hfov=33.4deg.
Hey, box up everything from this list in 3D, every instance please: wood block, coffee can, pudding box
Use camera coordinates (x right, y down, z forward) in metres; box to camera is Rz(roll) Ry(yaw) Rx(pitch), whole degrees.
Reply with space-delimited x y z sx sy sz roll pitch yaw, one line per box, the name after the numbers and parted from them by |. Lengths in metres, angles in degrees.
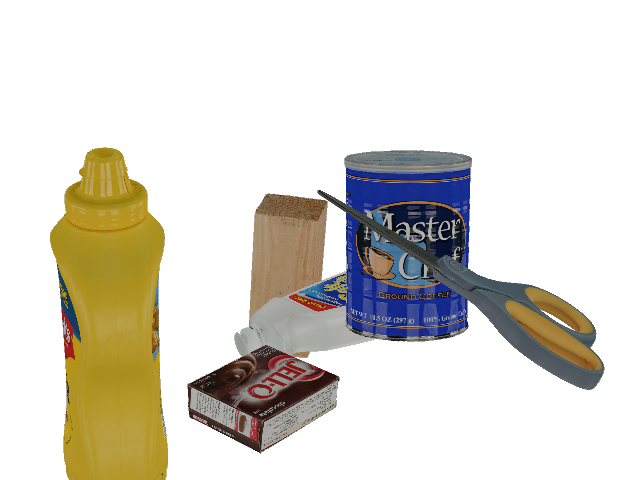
-0.047 0.048 1.501 0.090 0.206 0.090 7 22 6 | wood block
0.071 0.001 0.871 0.103 0.140 0.103 0 11 0 | coffee can
-0.051 0.141 0.971 0.090 0.039 0.113 18 28 34 | pudding box

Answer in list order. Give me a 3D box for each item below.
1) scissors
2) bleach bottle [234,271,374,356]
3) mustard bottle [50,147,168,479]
0.095 0.021 0.669 0.202 0.016 0.096 39 25 20 | scissors
0.026 0.081 1.187 0.250 0.068 0.103 -18 34 -26 | bleach bottle
-0.111 0.043 0.566 0.058 0.192 0.096 -2 27 -12 | mustard bottle
